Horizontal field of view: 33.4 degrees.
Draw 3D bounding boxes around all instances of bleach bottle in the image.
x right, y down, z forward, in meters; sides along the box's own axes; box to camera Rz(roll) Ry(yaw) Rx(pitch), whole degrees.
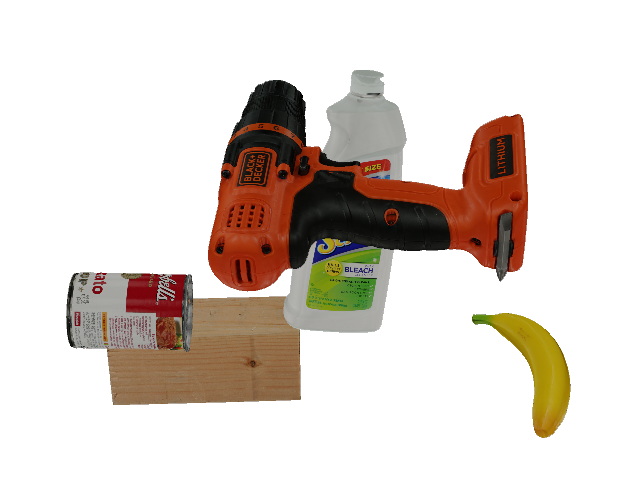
[{"bbox_3d":[0.024,-0.037,1.020,0.102,0.251,0.068,3,22,-5],"label":"bleach bottle"}]

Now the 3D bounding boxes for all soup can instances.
[{"bbox_3d":[-0.165,0.062,0.933,0.102,0.068,0.068,1,0,-2],"label":"soup can"}]

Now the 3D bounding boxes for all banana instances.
[{"bbox_3d":[0.227,0.133,1.136,0.069,0.037,0.198,-26,34,2],"label":"banana"}]

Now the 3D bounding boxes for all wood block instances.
[{"bbox_3d":[-0.126,0.122,1.186,0.206,0.091,0.090,-1,23,-1],"label":"wood block"}]

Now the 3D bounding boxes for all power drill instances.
[{"bbox_3d":[0.031,-0.040,0.660,0.188,0.057,0.184,0,43,7],"label":"power drill"}]
